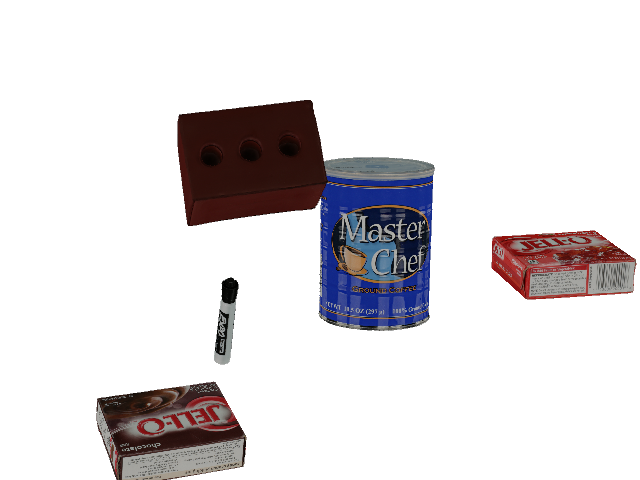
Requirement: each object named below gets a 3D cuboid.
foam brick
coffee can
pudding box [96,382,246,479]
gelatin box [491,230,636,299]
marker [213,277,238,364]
[{"bbox_3d":[-0.041,-0.044,0.610,0.078,0.053,0.051,-9,-13,-9],"label":"foam brick"},{"bbox_3d":[0.050,0.000,0.966,0.103,0.140,0.103,1,12,0],"label":"coffee can"},{"bbox_3d":[-0.131,0.167,0.928,0.113,0.039,0.090,-7,26,-21],"label":"pudding box"},{"bbox_3d":[0.184,0.017,0.817,0.089,0.030,0.073,-3,18,-10],"label":"gelatin box"},{"bbox_3d":[-0.106,0.091,1.202,0.020,0.121,0.020,6,37,-5],"label":"marker"}]
